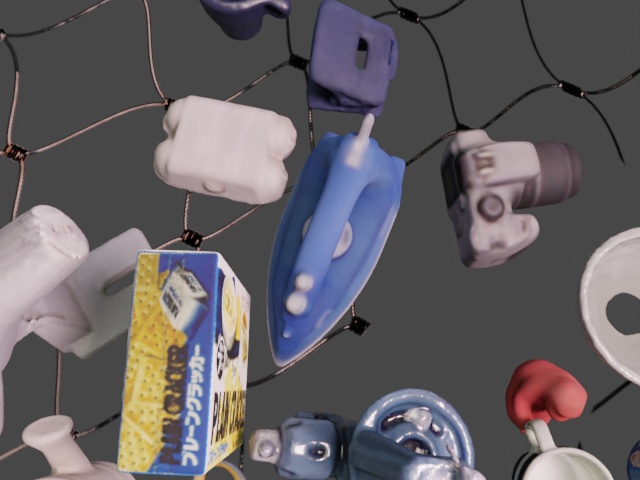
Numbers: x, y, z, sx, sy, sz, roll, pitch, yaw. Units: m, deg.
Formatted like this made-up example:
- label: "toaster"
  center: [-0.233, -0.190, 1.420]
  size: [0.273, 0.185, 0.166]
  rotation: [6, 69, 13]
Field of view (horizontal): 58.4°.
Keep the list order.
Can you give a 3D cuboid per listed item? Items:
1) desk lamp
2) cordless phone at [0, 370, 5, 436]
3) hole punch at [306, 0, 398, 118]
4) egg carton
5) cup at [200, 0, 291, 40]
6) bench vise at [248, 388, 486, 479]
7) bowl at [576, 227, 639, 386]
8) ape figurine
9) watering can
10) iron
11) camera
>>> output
- label: "desk lamp"
  center: [-0.262, 0.050, 0.519]
  size: [0.203, 0.213, 0.118]
  rotation: [-33, 78, -9]
- label: "cordless phone"
  center: [-0.372, 0.131, 0.511]
  size: [0.094, 0.185, 0.147]
  rotation: [-15, 76, -4]
- label: "hole punch"
  center: [0.038, -0.207, 0.652]
  size: [0.101, 0.091, 0.109]
  rotation: [8, 76, 1]
- label: "egg carton"
  center: [-0.105, -0.098, 0.633]
  size: [0.150, 0.069, 0.107]
  rotation: [10, 76, 2]
- label: "cup"
  center: [-0.083, -0.273, 0.664]
  size: [0.117, 0.095, 0.092]
  rotation: [28, 77, 6]
- label: "bench vise"
  center: [0.046, 0.197, 0.485]
  size: [0.207, 0.220, 0.121]
  rotation: [-13, 76, -4]
- label: "bowl"
  center: [0.339, 0.074, 0.596]
  size: [0.167, 0.075, 0.167]
  rotation: [0, 76, -1]
- label: "ape figurine"
  center: [0.228, 0.155, 0.564]
  size: [0.078, 0.092, 0.076]
  rotation: [0, 76, -1]
- label: "watering can"
  center: [-0.227, 0.243, 0.481]
  size: [0.101, 0.194, 0.173]
  rotation: [-25, 78, -7]
- label: "iron"
  center: [0.005, 0.002, 0.573]
  size: [0.118, 0.141, 0.258]
  rotation: [20, 76, 4]
- label: "camera"
  center: [0.211, -0.054, 0.612]
  size: [0.137, 0.101, 0.143]
  rotation: [-8, 76, -3]
